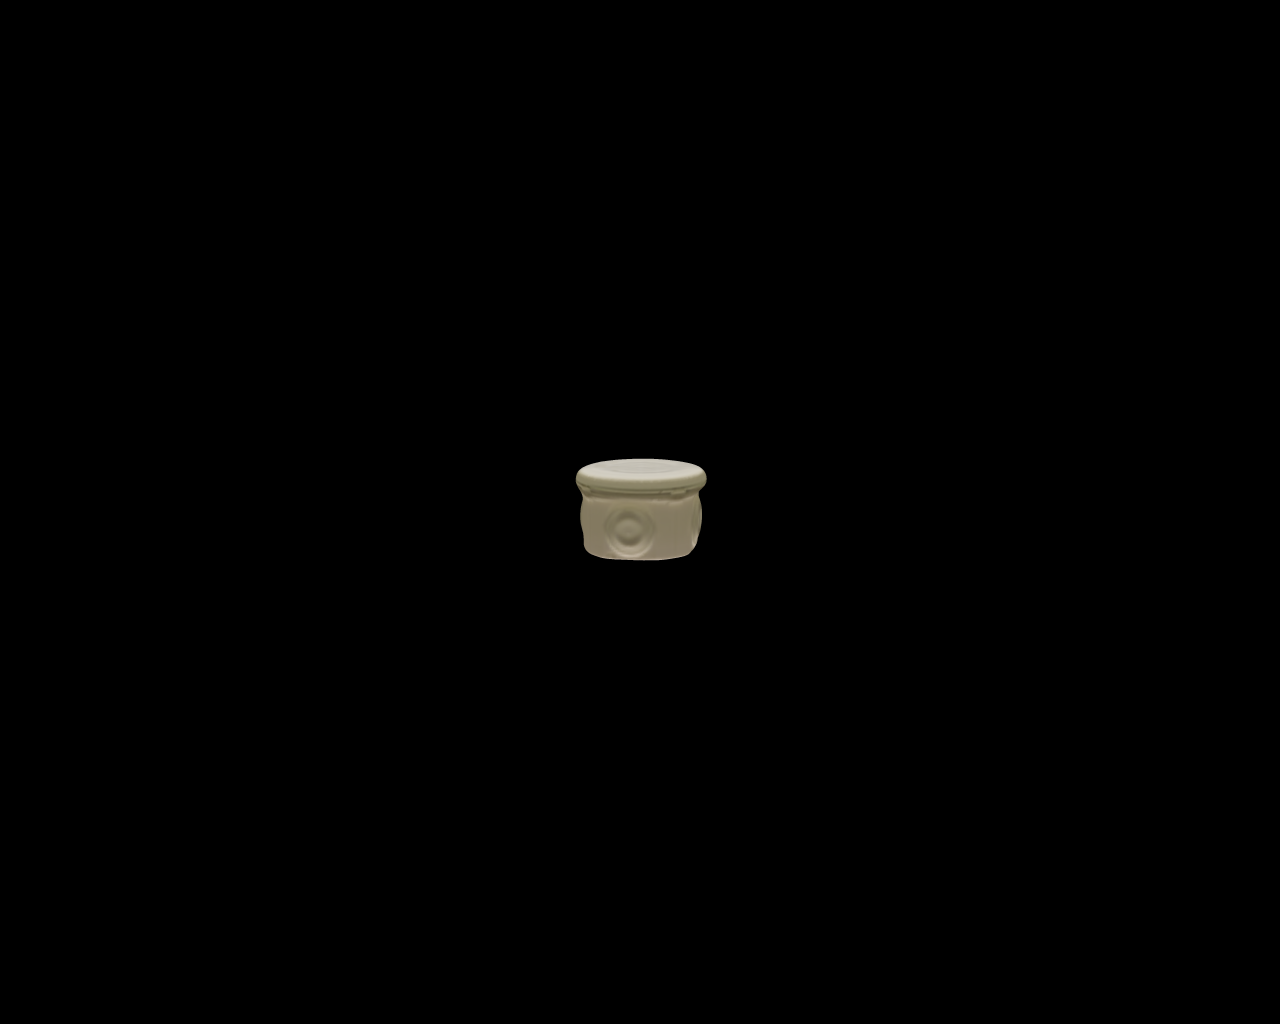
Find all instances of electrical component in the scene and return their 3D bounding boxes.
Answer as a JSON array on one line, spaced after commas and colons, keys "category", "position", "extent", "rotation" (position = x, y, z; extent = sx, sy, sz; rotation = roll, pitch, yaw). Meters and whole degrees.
[{"category": "electrical component", "position": [0.001, -0.003, 0.650], "extent": [0.080, 0.051, 0.080], "rotation": [0, 11, 0]}]
